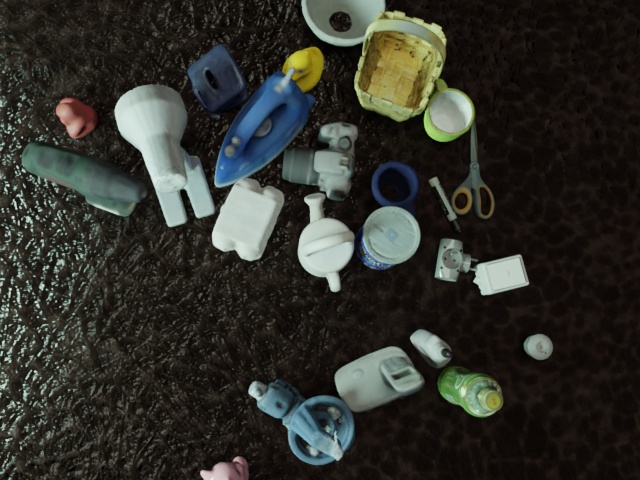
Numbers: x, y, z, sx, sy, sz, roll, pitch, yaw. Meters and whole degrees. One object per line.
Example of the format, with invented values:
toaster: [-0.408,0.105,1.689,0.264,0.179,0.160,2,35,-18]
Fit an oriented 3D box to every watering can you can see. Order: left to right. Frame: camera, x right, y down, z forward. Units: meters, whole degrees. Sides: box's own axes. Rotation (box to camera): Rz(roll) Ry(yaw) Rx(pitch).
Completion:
watering can: [0.007,0.004,1.034,0.101,0.194,0.173,-35,86,-7]

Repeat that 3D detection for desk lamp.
desk lamp: [-0.270,-0.147,1.026,0.118,0.213,0.203,-20,84,-5]

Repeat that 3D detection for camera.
camera: [-0.001,-0.158,1.101,0.137,0.100,0.143,6,83,-2]

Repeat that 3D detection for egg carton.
egg carton: [-0.138,-0.041,1.094,0.107,0.069,0.150,21,82,0]

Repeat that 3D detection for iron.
iron: [-0.120,-0.212,1.080,0.118,0.141,0.258,37,82,2]

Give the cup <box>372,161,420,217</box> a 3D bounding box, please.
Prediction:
cup: [0.146,-0.086,1.103,0.092,0.095,0.118,-28,85,-6]

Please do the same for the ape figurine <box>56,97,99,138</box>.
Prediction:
ape figurine: [-0.469,-0.237,1.087,0.076,0.092,0.078,3,83,-3]

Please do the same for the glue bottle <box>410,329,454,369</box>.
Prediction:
glue bottle: [0.210,0.199,1.032,0.037,0.173,0.078,-40,86,-7]

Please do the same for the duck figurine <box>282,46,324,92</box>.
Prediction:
duck figurine: [-0.034,-0.345,1.130,0.077,0.086,0.104,40,82,2]

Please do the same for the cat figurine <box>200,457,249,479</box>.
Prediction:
cat figurine: [-0.150,0.438,1.009,0.067,0.117,0.128,-38,86,-7]

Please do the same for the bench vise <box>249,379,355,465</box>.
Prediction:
bench vise: [-0.032,0.321,0.979,0.207,0.219,0.121,13,82,-1]

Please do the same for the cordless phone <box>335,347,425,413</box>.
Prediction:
cordless phone: [0.107,0.255,1.013,0.147,0.185,0.094,-25,85,-6]

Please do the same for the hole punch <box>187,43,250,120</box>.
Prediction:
hole punch: [-0.199,-0.306,1.112,0.101,0.091,0.108,-29,85,-6]

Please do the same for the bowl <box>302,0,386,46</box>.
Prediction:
bowl: [0.045,-0.460,1.154,0.167,0.074,0.167,0,83,-3]

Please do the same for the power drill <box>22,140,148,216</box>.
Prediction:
power drill: [-0.391,-0.103,1.016,0.229,0.208,0.076,19,82,-1]
